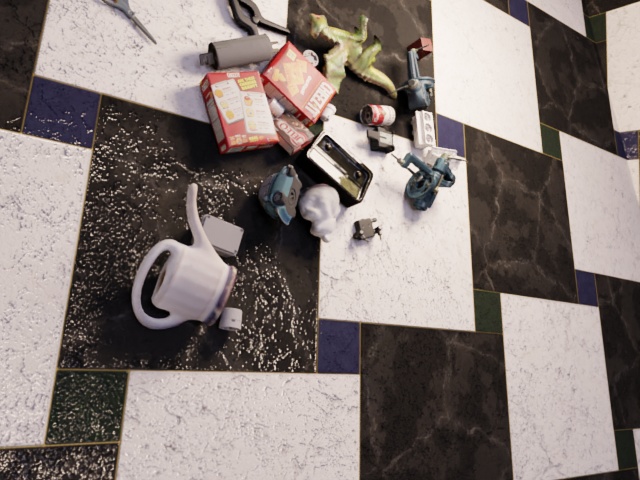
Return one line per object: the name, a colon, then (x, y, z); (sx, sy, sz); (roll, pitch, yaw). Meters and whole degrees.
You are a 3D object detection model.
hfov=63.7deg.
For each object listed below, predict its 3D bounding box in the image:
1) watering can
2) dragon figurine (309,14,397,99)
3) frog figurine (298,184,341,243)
watering can: (-0.297, 0.060, 1.223); (0.222, 0.104, 0.349); (28, 85, -26)
dragon figurine: (0.098, -0.578, 1.703); (0.245, 0.123, 0.404); (-43, 117, -15)
frog figurine: (0.004, -0.074, 1.479); (0.137, 0.121, 0.161); (3, 64, -52)
